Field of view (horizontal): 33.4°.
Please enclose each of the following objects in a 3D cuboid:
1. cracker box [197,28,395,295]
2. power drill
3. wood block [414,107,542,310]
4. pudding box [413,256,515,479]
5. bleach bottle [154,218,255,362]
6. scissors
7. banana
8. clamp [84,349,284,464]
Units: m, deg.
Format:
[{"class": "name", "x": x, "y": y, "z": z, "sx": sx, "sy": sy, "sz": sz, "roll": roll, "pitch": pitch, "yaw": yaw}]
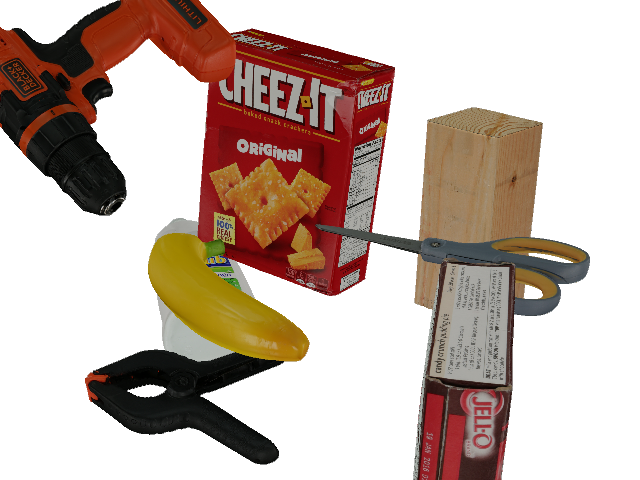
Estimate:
[{"class": "cracker box", "x": -0.029, "y": -0.073, "z": 1.000, "sx": 0.164, "sy": 0.214, "sz": 0.072, "roll": 20, "pitch": 27, "yaw": 28}, {"class": "power drill", "x": -0.158, "y": -0.123, "z": 0.824, "sx": 0.187, "sy": 0.184, "sz": 0.057, "roll": -34, "pitch": -15, "yaw": -30}, {"class": "wood block", "x": 0.167, "y": -0.027, "z": 1.134, "sx": 0.090, "sy": 0.206, "sz": 0.090, "roll": 20, "pitch": 27, "yaw": 38}, {"class": "pudding box", "x": 0.064, "y": 0.071, "z": 0.471, "sx": 0.039, "sy": 0.090, "sz": 0.113, "roll": 6, "pitch": 26, "yaw": 6}, {"class": "bleach bottle", "x": -0.138, "y": 0.039, "z": 1.144, "sx": 0.102, "sy": 0.068, "sz": 0.251, "roll": -5, "pitch": 26, "yaw": -16}, {"class": "scissors", "x": 0.086, "y": 0.018, "z": 0.752, "sx": 0.202, "sy": 0.016, "sz": 0.096, "roll": 4, "pitch": 30, "yaw": 11}, {"class": "banana", "x": -0.070, "y": 0.029, "z": 0.684, "sx": 0.069, "sy": 0.037, "sz": 0.198, "roll": -8, "pitch": 22, "yaw": -18}, {"class": "clamp", "x": -0.105, "y": 0.120, "z": 0.889, "sx": 0.171, "sy": 0.039, "sz": 0.120, "roll": 12, "pitch": 39, "yaw": 6}]
